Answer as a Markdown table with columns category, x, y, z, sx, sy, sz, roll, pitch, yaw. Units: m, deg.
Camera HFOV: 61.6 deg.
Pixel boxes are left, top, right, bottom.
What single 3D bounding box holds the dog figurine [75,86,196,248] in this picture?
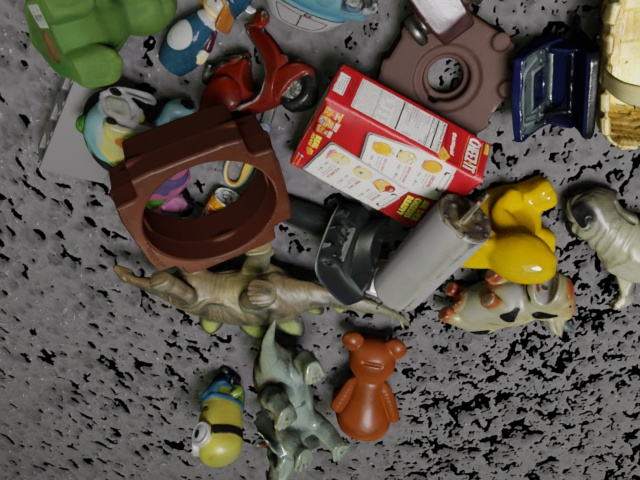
| category | x | y | z | sx | sy | sz | roll | pitch | yaw |
| --- | --- | --- | --- | --- | --- | --- | --- | --- | --- |
| dog figurine | -0.255 | -0.090 | 0.757 | 0.191 | 0.109 | 0.219 | 1 | 136 | -39 |

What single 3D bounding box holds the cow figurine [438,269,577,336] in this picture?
| category | x | y | z | sx | sy | sz | roll | pitch | yaw |
| --- | --- | --- | --- | --- | --- | --- | --- | --- | --- |
| cow figurine | 0.286 | 0.096 | 0.796 | 0.127 | 0.085 | 0.195 | 27 | 149 | -20 |

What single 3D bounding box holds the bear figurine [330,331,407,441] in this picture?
| category | x | y | z | sx | sy | sz | roll | pitch | yaw |
| --- | --- | --- | --- | --- | --- | --- | --- | --- | --- |
| bear figurine | 0.082 | 0.239 | 0.933 | 0.120 | 0.132 | 0.195 | 5 | 101 | 3 |

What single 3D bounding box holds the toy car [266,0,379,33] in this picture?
| category | x | y | z | sx | sy | sz | roll | pitch | yaw |
| --- | --- | --- | --- | --- | --- | --- | --- | --- | --- |
| toy car | -0.012 | -0.306 | 0.643 | 0.161 | 0.109 | 0.103 | 22 | 143 | -18 |

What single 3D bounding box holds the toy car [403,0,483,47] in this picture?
| category | x | y | z | sx | sy | sz | roll | pitch | yaw |
| --- | --- | --- | --- | --- | --- | --- | --- | --- | --- |
| toy car | 0.098 | -0.306 | 0.588 | 0.089 | 0.053 | 0.202 | -36 | 118 | 23 |

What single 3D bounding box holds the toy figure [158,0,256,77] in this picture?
| category | x | y | z | sx | sy | sz | roll | pitch | yaw |
| --- | --- | --- | --- | --- | --- | --- | --- | --- | --- |
| toy figure | -0.145 | -0.276 | 0.691 | 0.154 | 0.058 | 0.064 | -38 | 106 | 24 |

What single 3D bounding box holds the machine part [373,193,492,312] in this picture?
| category | x | y | z | sx | sy | sz | roll | pitch | yaw |
| --- | --- | --- | --- | --- | --- | --- | --- | --- | --- |
| machine part | 0.141 | 0.021 | 0.700 | 0.079 | 0.079 | 0.243 | 26 | 135 | -7 |

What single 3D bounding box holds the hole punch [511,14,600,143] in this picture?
| category | x | y | z | sx | sy | sz | roll | pitch | yaw |
| --- | --- | --- | --- | --- | --- | --- | --- | --- | --- |
| hole punch | 0.281 | -0.186 | 0.655 | 0.092 | 0.116 | 0.142 | -4 | 121 | 20 |

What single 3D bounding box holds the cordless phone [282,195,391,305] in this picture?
| category | x | y | z | sx | sy | sz | roll | pitch | yaw |
| --- | --- | --- | --- | --- | --- | --- | --- | --- | --- |
| cordless phone | -0.002 | -0.002 | 0.779 | 0.184 | 0.146 | 0.088 | 21 | 142 | 3 |

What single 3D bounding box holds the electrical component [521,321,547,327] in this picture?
| category | x | y | z | sx | sy | sz | roll | pitch | yaw |
| --- | --- | --- | --- | --- | --- | --- | --- | --- | --- |
| electrical component | 0.340 | 0.098 | 0.857 | 0.063 | 0.021 | 0.093 | -6 | 117 | 10 |

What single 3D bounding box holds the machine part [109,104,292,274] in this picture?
| category | x | y | z | sx | sy | sz | roll | pitch | yaw |
| --- | --- | --- | --- | --- | --- | --- | --- | --- | --- |
| machine part | -0.149 | -0.060 | 0.692 | 0.201 | 0.087 | 0.201 | -23 | 145 | -7 |

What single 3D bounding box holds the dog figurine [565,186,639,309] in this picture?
| category | x | y | z | sx | sy | sz | roll | pitch | yaw |
| --- | --- | --- | --- | --- | --- | --- | --- | --- | --- |
| dog figurine | 0.451 | -0.011 | 0.749 | 0.172 | 0.121 | 0.190 | -29 | 96 | -14 |

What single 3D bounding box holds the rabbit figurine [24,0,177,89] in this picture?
| category | x | y | z | sx | sy | sz | roll | pitch | yaw |
| --- | --- | --- | --- | --- | --- | --- | --- | --- | --- |
| rabbit figurine | -0.261 | -0.266 | 0.673 | 0.159 | 0.170 | 0.121 | 11 | 129 | 51 |

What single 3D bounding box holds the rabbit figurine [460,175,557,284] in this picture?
| category | x | y | z | sx | sy | sz | roll | pitch | yaw |
| --- | --- | --- | --- | --- | --- | --- | --- | --- | --- |
| rabbit figurine | 0.254 | -0.007 | 0.725 | 0.162 | 0.173 | 0.121 | 2 | 123 | 1 |

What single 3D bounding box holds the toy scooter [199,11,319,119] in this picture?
| category | x | y | z | sx | sy | sz | roll | pitch | yaw |
| --- | --- | --- | --- | --- | --- | --- | --- | --- | --- |
| toy scooter | -0.092 | -0.217 | 0.707 | 0.184 | 0.075 | 0.135 | -14 | 94 | 28 |

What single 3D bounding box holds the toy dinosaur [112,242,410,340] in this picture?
| category | x | y | z | sx | sy | sz | roll | pitch | yaw |
| --- | --- | --- | --- | --- | --- | --- | --- | --- | --- |
| toy dinosaur | -0.094 | 0.084 | 0.831 | 0.472 | 0.105 | 0.198 | 7 | 152 | 8 |

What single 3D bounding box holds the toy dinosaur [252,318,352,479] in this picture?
| category | x | y | z | sx | sy | sz | roll | pitch | yaw |
| --- | --- | --- | --- | --- | --- | --- | --- | --- | --- |
| toy dinosaur | -0.060 | 0.260 | 0.911 | 0.131 | 0.192 | 0.404 | -23 | 117 | -29 |

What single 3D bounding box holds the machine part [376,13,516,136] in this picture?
| category | x | y | z | sx | sy | sz | roll | pitch | yaw |
| --- | --- | --- | --- | --- | --- | --- | --- | --- | --- |
| machine part | 0.161 | -0.211 | 0.690 | 0.179 | 0.056 | 0.179 | 4 | 120 | 7 |

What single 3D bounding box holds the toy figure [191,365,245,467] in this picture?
| category | x | y | z | sx | sy | sz | roll | pitch | yaw |
| --- | --- | --- | --- | --- | --- | --- | --- | --- | --- |
| toy figure | -0.172 | 0.310 | 0.952 | 0.089 | 0.180 | 0.082 | 5 | 122 | 2 |
